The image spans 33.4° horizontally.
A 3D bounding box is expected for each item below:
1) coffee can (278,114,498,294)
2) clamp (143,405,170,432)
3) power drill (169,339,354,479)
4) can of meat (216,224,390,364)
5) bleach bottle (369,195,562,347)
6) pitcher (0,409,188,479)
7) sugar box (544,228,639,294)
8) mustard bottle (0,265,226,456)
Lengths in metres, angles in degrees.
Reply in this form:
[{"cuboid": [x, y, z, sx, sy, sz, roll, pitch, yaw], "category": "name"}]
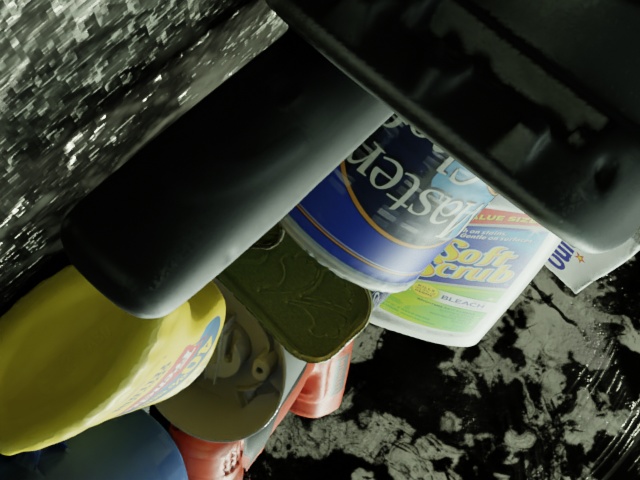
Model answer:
[{"cuboid": [0.049, -0.059, 0.486, 0.140, 0.103, 0.102, -48, 172, 26], "category": "coffee can"}, {"cuboid": [-0.113, 0.134, 0.735, 0.164, 0.036, 0.210, 19, 105, -51], "category": "clamp"}, {"cuboid": [-0.045, 0.143, 0.750, 0.187, 0.057, 0.184, -49, 156, -46], "category": "power drill"}, {"cuboid": [-0.006, 0.002, 0.547, 0.058, 0.102, 0.083, -47, 175, 27], "category": "can of meat"}, {"cuboid": [0.090, -0.017, 0.621, 0.251, 0.102, 0.068, 109, -2, -62], "category": "bleach bottle"}, {"cuboid": [-0.166, 0.165, 0.549, 0.149, 0.145, 0.242, -34, -178, 27], "category": "pitcher"}, {"cuboid": [0.125, -0.052, 0.662, 0.048, 0.176, 0.093, -41, 173, -23], "category": "sugar box"}, {"cuboid": [-0.092, 0.050, 0.512, 0.096, 0.058, 0.191, -43, 173, 2], "category": "mustard bottle"}]
